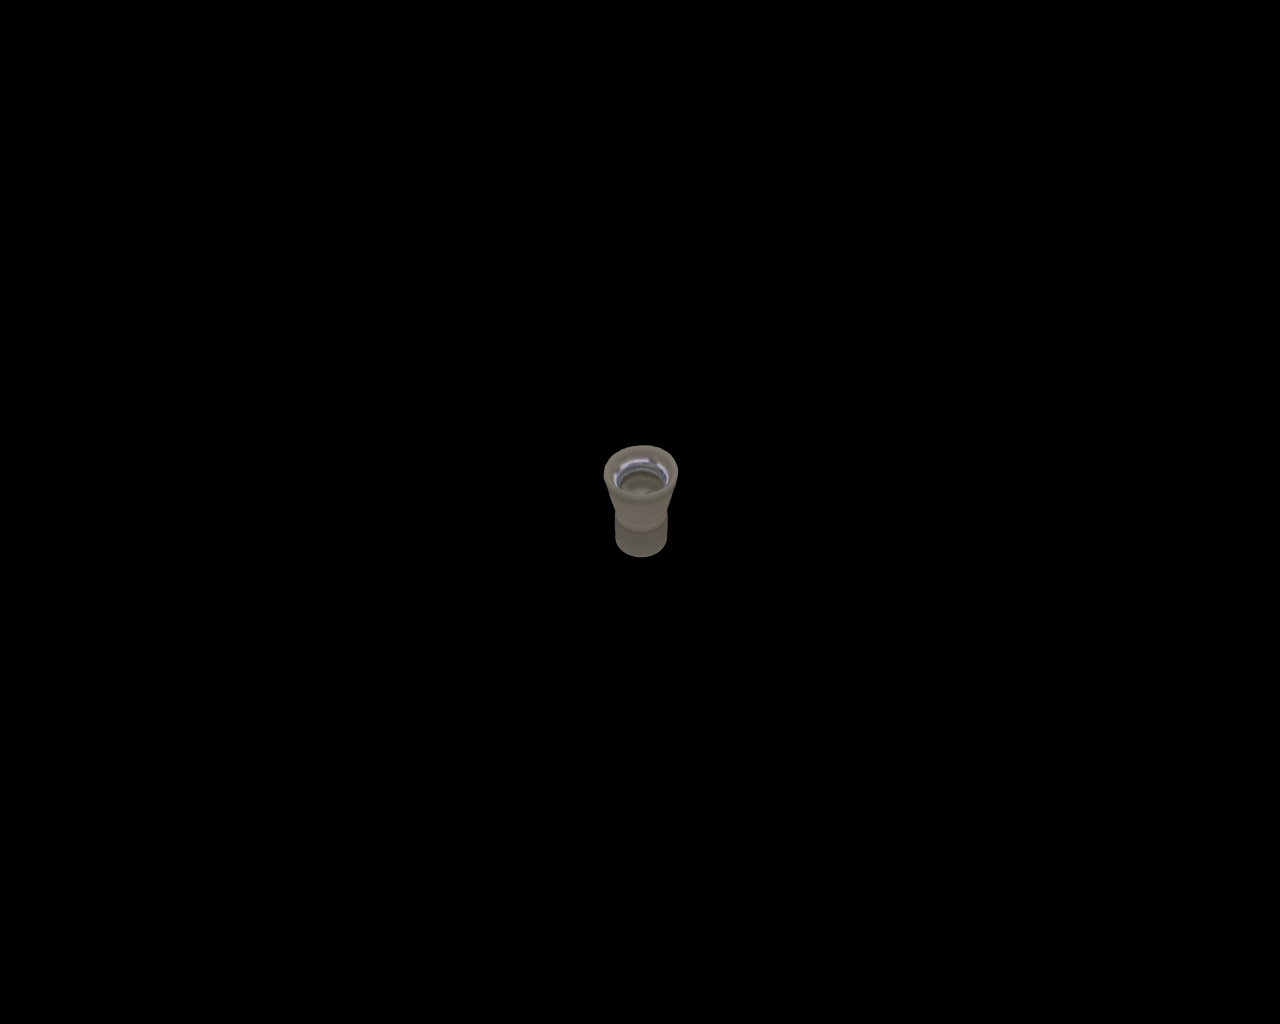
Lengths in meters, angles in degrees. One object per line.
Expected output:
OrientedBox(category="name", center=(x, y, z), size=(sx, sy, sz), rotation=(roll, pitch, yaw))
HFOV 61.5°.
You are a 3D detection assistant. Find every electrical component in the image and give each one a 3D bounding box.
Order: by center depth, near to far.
OrientedBox(category="electrical component", center=(0.001, -0.003, 0.650), size=(0.044, 0.044, 0.065), rotation=(0, -44, 0))
